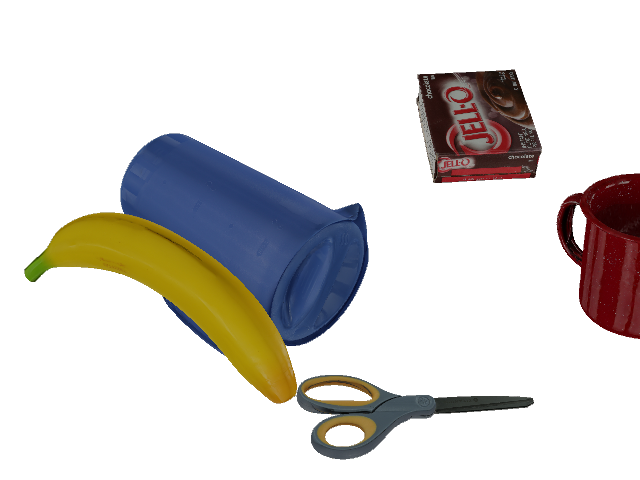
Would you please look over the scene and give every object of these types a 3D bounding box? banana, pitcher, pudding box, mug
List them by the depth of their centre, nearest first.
[{"bbox_3d":[-0.093,0.030,0.663,0.198,0.070,0.037,25,27,16],"label":"banana"},{"bbox_3d":[0.209,0.008,0.721,0.093,0.081,0.117,-28,40,-36],"label":"mug"},{"bbox_3d":[0.135,-0.101,0.929,0.090,0.039,0.113,-3,44,-4],"label":"pudding box"},{"bbox_3d":[-0.088,-0.003,1.035,0.243,0.145,0.148,31,33,32],"label":"pitcher"}]

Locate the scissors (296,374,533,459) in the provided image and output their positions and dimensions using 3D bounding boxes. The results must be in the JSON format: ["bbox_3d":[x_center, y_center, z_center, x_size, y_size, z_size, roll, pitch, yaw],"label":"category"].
[{"bbox_3d":[0.077,0.152,0.892,0.202,0.016,0.096,8,38,6],"label":"scissors"}]
